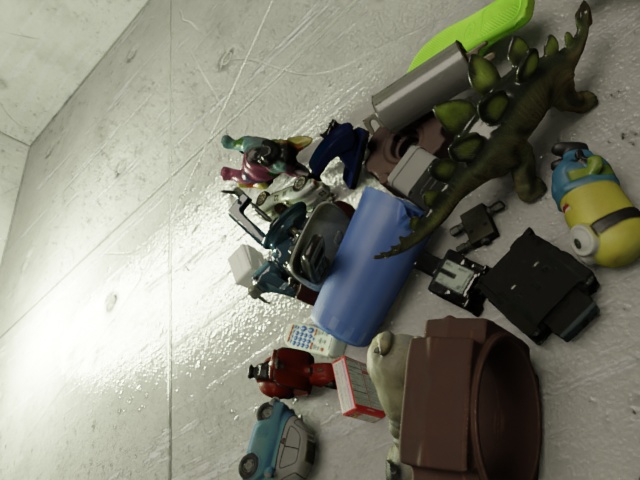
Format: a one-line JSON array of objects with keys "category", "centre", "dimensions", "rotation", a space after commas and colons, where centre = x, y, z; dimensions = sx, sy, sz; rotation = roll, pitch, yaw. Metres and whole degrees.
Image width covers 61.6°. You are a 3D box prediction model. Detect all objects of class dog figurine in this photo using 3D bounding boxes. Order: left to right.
[{"category": "dog figurine", "centre": [-0.101, -0.170, 1.166], "dimensions": [0.219, 0.191, 0.108], "rotation": [3, 84, 30]}, {"category": "dog figurine", "centre": [0.110, 0.232, 0.707], "dimensions": [0.121, 0.172, 0.190], "rotation": [-19, 47, 51]}]

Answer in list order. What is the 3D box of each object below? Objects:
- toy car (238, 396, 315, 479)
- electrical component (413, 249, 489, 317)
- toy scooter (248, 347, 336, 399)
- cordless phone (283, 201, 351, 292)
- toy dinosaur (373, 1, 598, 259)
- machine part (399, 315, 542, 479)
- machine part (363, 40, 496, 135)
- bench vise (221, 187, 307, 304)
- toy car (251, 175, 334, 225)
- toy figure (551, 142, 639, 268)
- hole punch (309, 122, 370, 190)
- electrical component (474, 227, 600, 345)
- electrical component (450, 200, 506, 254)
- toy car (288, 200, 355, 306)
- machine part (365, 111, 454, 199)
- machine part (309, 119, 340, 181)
[{"category": "toy car", "centre": [-0.059, 0.345, 0.874], "dimensions": [0.103, 0.109, 0.161], "rotation": [3, 57, 23]}, {"category": "electrical component", "centre": [0.198, 0.056, 0.804], "dimensions": [0.119, 0.047, 0.075], "rotation": [23, 85, 50]}, {"category": "toy scooter", "centre": [-0.059, 0.224, 0.906], "dimensions": [0.184, 0.135, 0.075], "rotation": [-18, 58, 40]}, {"category": "cordless phone", "centre": [-0.001, -0.003, 0.867], "dimensions": [0.089, 0.184, 0.146], "rotation": [26, 76, 5]}, {"category": "toy dinosaur", "centre": [0.246, -0.145, 0.758], "dimensions": [0.471, 0.198, 0.105], "rotation": [-58, 37, 1]}, {"category": "machine part", "centre": [0.183, 0.200, 0.620], "dimensions": [0.087, 0.200, 0.201], "rotation": [-8, 62, 41]}, {"category": "machine part", "centre": [0.176, -0.255, 0.905], "dimensions": [0.243, 0.079, 0.079], "rotation": [-27, 51, 29]}, {"category": "bench vise", "centre": [-0.099, -0.005, 1.053], "dimensions": [0.241, 0.129, 0.223], "rotation": [42, 93, 12]}, {"category": "toy car", "centre": [-0.061, -0.079, 1.127], "dimensions": [0.202, 0.073, 0.056], "rotation": [-16, 54, 40]}, {"category": "toy figure", "centre": [0.350, -0.049, 0.686], "dimensions": [0.089, 0.082, 0.180], "rotation": [-27, 48, 35]}, {"category": "hole punch", "centre": [0.035, -0.168, 1.024], "dimensions": [0.142, 0.092, 0.115], "rotation": [-101, 27, -73]}, {"category": "electrical component", "centre": [0.285, 0.065, 0.692], "dimensions": [0.115, 0.058, 0.134], "rotation": [-51, 47, 8]}, {"category": "electrical component", "centre": [0.244, -0.020, 0.820], "dimensions": [0.094, 0.021, 0.063], "rotation": [-34, 47, 27]}, {"category": "toy car", "centre": [0.011, 0.022, 0.982], "dimensions": [0.053, 0.089, 0.202], "rotation": [128, 164, -77]}, {"category": "machine part", "centre": [0.161, -0.164, 0.963], "dimensions": [0.179, 0.056, 0.179], "rotation": [-24, 51, 34]}, {"category": "machine part", "centre": [0.013, -0.182, 1.118], "dimensions": [0.039, 0.084, 0.138], "rotation": [37, 107, 22]}]
